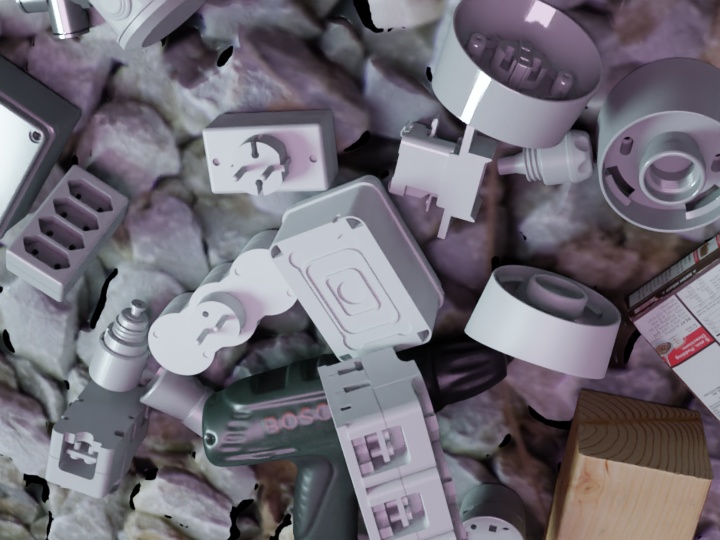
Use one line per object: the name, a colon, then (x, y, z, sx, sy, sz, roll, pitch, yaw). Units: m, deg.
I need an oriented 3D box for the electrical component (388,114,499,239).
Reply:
electrical component: (0.055, -0.068, 0.720, 0.064, 0.042, 0.081, 17, 116, 8)

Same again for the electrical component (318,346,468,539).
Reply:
electrical component: (0.026, 0.138, 0.720, 0.062, 0.089, 0.150, -17, 112, -4)

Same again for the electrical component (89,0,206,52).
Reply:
electrical component: (-0.133, -0.181, 0.687, 0.080, 0.080, 0.051, -37, 97, 24)

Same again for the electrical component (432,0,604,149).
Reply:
electrical component: (0.095, -0.121, 0.659, 0.099, 0.099, 0.064, 25, 123, 0)

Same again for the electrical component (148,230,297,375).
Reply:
electrical component: (-0.100, 0.032, 0.780, 0.138, 0.073, 0.052, -36, 103, 24)

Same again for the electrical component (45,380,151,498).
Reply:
electrical component: (-0.202, 0.130, 0.837, 0.050, 0.089, 0.055, 18, 117, 3)

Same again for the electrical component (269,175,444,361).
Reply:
electrical component: (0.000, 0.000, 0.742, 0.078, 0.057, 0.113, -19, 118, 26)

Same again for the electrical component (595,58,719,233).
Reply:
electrical component: (0.200, -0.076, 0.687, 0.099, 0.064, 0.099, 8, 129, 10)

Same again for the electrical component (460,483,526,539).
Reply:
electrical component: (0.101, 0.198, 0.829, 0.055, 0.047, 0.055, 4, 115, 10)

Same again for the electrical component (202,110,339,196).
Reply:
electrical component: (-0.064, -0.074, 0.723, 0.083, 0.075, 0.047, -1, 114, 12)

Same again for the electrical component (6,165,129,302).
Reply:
electrical component: (-0.214, -0.020, 0.786, 0.047, 0.083, 0.075, 33, 154, -4)

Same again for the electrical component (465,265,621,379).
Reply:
electrical component: (0.124, 0.039, 0.726, 0.099, 0.099, 0.064, 19, 110, 3)

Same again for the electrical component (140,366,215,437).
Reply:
electrical component: (-0.132, 0.102, 0.838, 0.065, 0.044, 0.044, 38, 116, -12)

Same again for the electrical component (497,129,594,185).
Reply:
electrical component: (0.122, -0.072, 0.708, 0.061, 0.035, 0.035, -7, 113, 18)

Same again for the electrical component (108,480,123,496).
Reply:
electrical component: (-0.223, 0.164, 0.886, 0.046, 0.040, 0.040, 2, 114, 17)

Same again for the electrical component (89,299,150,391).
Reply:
electrical component: (-0.181, 0.057, 0.827, 0.040, 0.040, 0.078, 25, 117, 0)

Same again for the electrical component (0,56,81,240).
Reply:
electrical component: (-0.275, -0.095, 0.768, 0.109, 0.056, 0.108, 35, 116, -5)
